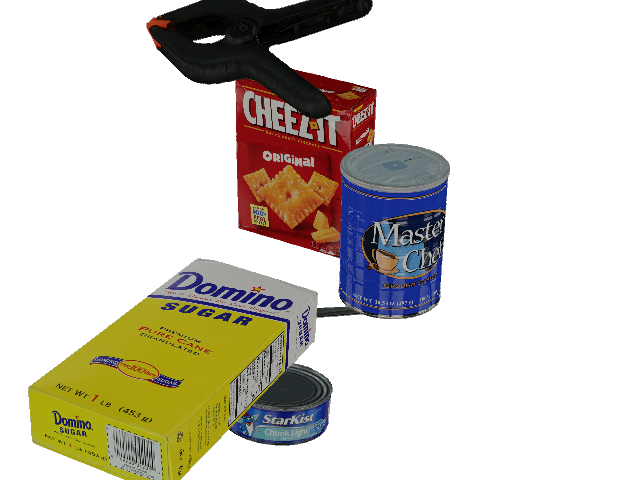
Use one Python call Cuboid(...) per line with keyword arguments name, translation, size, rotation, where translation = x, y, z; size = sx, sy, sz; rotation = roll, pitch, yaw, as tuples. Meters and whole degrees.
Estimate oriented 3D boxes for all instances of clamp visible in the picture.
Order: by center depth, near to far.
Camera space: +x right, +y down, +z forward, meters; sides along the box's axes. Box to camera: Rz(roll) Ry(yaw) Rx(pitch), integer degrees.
Cuboid(name="clamp", translation=(-0.046, -0.157, 0.811), size=(0.172, 0.120, 0.039), rotation=(18, -34, 21))

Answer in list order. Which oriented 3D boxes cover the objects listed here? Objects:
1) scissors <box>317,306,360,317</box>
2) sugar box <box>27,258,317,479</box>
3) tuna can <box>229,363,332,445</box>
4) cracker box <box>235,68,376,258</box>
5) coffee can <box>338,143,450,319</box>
Cuboid(name="scissors", translation=(-0.026, 0.091, 1.196), size=(0.201, 0.016, 0.096), rotation=(4, 24, -5))
Cuboid(name="sugar box", translation=(-0.080, 0.072, 0.636), size=(0.093, 0.048, 0.176), rotation=(16, 32, 21))
Cuboid(name="tuna can", translation=(-0.035, 0.127, 0.838), size=(0.086, 0.034, 0.086), rotation=(5, 17, -2))
Cuboid(name="cracker box", translation=(-0.021, -0.096, 1.324), size=(0.164, 0.214, 0.072), rotation=(17, 36, 23))
Cuboid(name="coffee can", translation=(0.069, -0.010, 1.031), size=(0.103, 0.140, 0.103), rotation=(0, 27, 0))
